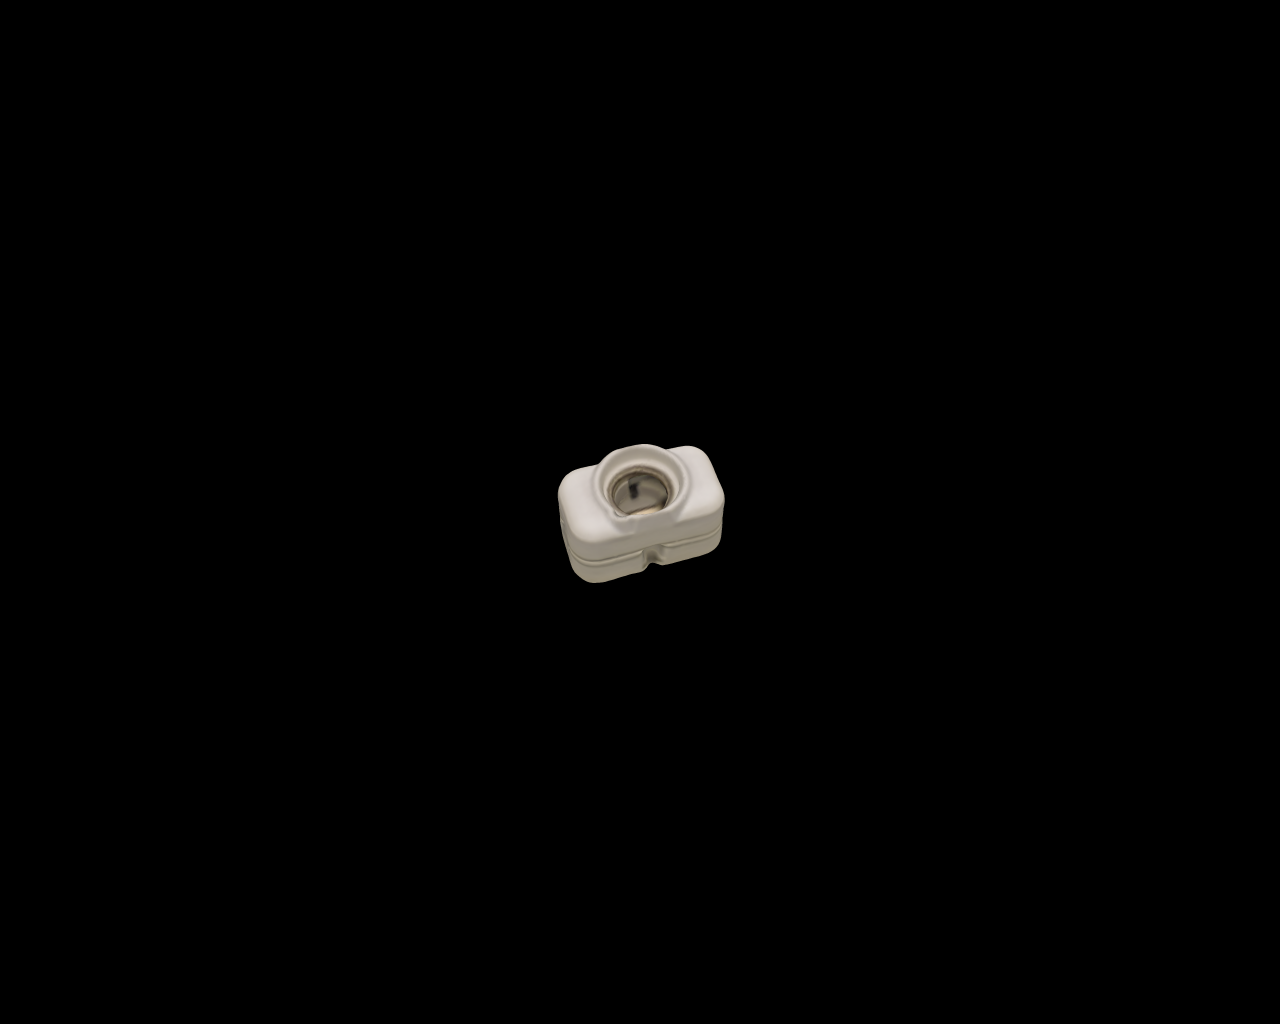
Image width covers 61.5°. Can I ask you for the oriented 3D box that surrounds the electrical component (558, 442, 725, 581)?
[{"bbox_3d":[0.001,-0.003,0.650,0.095,0.054,0.059,-14,-32,-9],"label":"electrical component"}]
